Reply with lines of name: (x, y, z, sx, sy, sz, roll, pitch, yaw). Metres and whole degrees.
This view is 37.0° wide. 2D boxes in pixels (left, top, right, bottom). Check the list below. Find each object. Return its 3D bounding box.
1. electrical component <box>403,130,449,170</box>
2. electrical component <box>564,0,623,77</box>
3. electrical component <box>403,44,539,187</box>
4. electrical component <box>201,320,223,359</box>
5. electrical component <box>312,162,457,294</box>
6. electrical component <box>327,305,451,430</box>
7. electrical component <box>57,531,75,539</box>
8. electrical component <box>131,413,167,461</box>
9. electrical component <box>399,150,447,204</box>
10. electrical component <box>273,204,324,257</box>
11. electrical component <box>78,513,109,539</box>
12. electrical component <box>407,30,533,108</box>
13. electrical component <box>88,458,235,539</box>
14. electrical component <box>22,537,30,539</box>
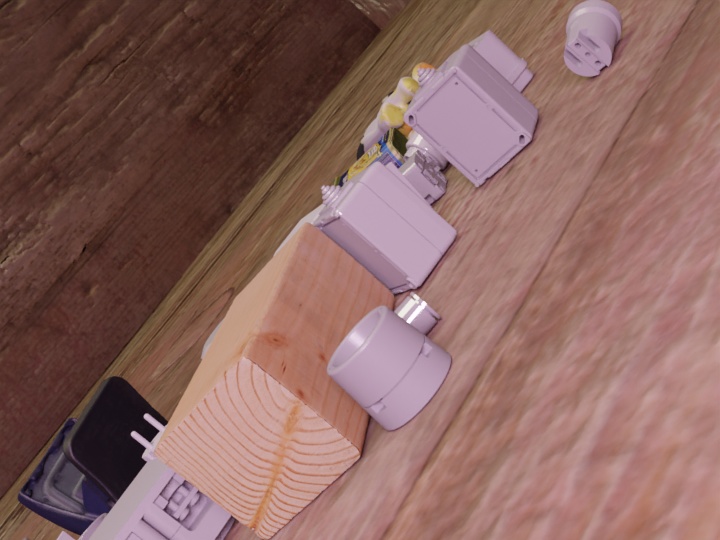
electrical component: (0.060, -0.105, 0.991, 0.062, 0.048, 0.048, -58, 12, -9)
electrical component: (0.169, -0.168, 0.783, 0.040, 0.040, 0.046, -39, 21, 43)
electrical component: (0.082, -0.124, 0.822, 0.062, 0.096, 0.061, -42, 13, 34)
electrical component: (-0.116, 0.070, 1.070, 0.080, 0.051, 0.080, -47, 11, 11)
electrical component: (0.014, -0.036, 0.782, 0.061, 0.096, 0.062, -53, 11, -19)
electrical component: (0.015, 0.053, 0.597, 0.055, 0.047, 0.055, -47, 11, 11)
electrical component: (-0.246, 0.274, 0.835, 0.079, 0.063, 0.121, -42, 13, 34)
electrical component: (-0.145, 0.144, 0.846, 0.047, 0.077, 0.065, -38, 15, 47)
electrical component: (0.041, -0.068, 0.938, 0.064, 0.042, 0.081, -43, 13, 22)
electrical component: (-0.038, -0.016, 1.026, 0.061, 0.062, 0.096, -54, 11, -25)
electrical component: (-0.183, 0.218, 0.797, 0.078, 0.057, 0.058, -55, 12, -31)
electrical component: (0.101, -0.166, 0.999, 0.078, 0.057, 0.113, -51, 11, -11)
electrical component: (-0.150, 0.200, 0.708, 0.150, 0.062, 0.089, -54, 11, -27)
electrical component: (-0.325, 0.310, 1.043, 0.053, 0.059, 0.095, -49, 10, 2)
